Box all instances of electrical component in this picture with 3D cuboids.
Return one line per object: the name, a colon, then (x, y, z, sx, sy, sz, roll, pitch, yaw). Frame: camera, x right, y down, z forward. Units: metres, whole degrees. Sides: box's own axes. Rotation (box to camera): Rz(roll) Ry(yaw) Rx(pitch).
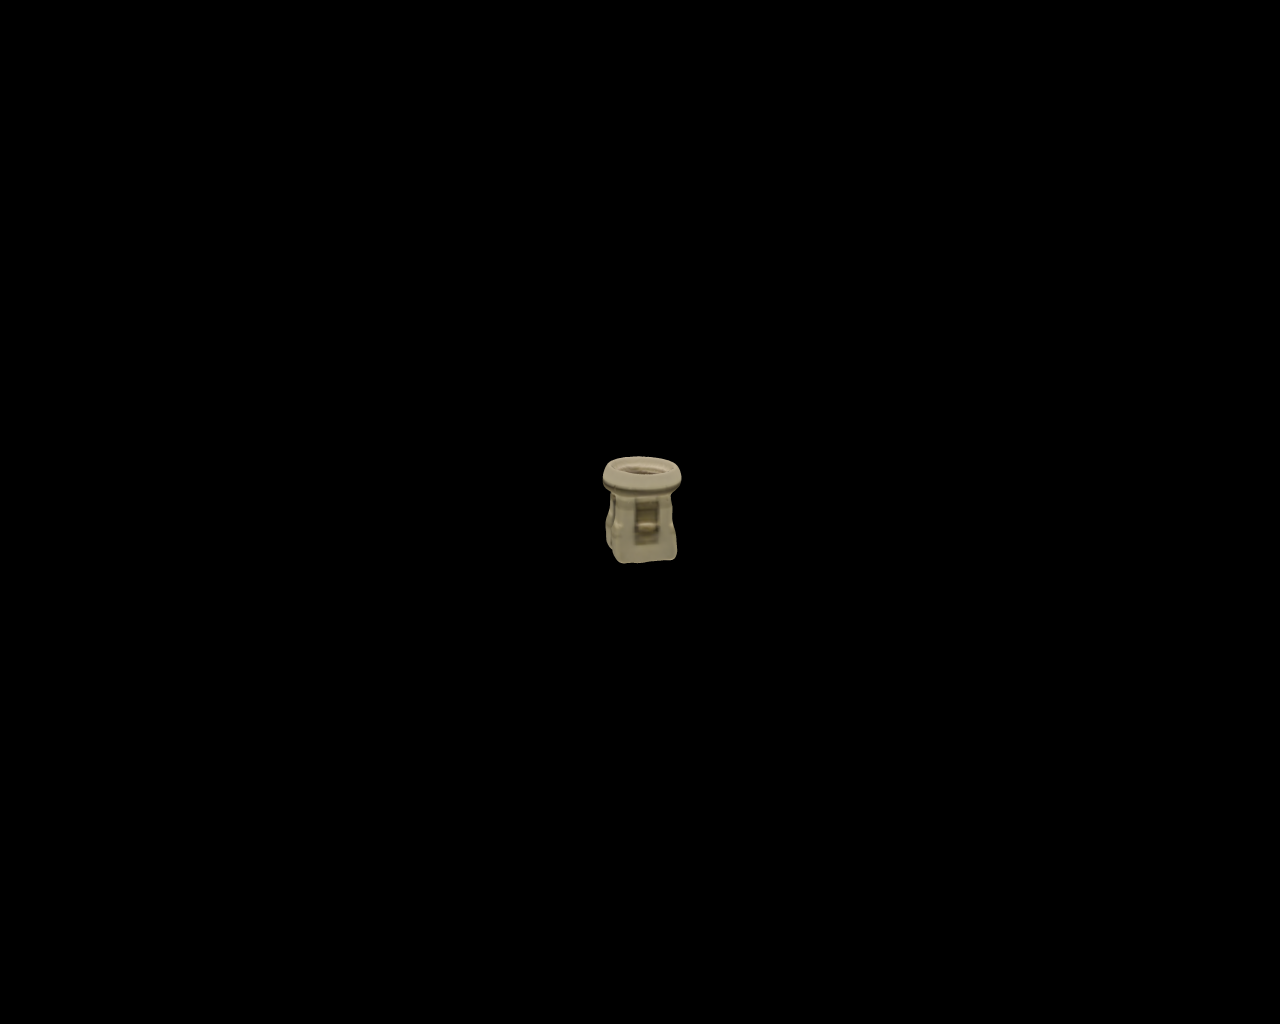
electrical component: (0.001, -0.003, 0.650, 0.048, 0.055, 0.066, -3, 16, -11)
